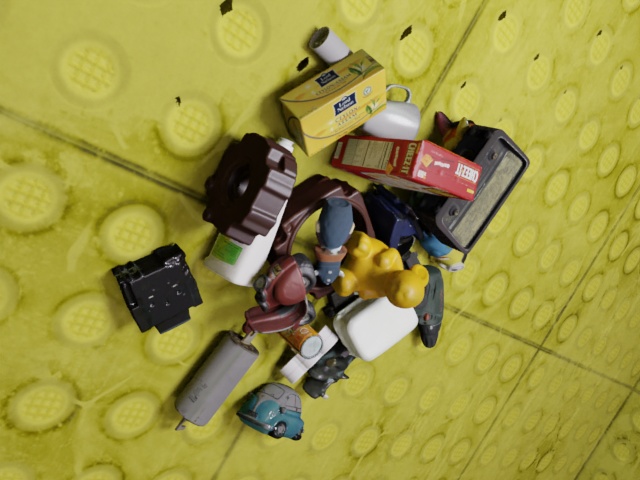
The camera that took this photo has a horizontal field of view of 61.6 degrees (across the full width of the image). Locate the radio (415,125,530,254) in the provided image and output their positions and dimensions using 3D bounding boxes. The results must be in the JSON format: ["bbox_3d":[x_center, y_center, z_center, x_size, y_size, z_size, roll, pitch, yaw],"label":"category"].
[{"bbox_3d":[0.294,-0.101,1.042,0.131,0.073,0.229,37,86,-35],"label":"radio"}]

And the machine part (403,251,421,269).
[{"bbox_3d":[0.168,0.074,1.185,0.139,0.084,0.039,-14,164,-19],"label":"machine part"}]

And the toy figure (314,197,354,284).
[{"bbox_3d":[0.022,0.004,0.934,0.058,0.064,0.154,-49,152,-59],"label":"toy figure"}]

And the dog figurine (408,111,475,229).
[{"bbox_3d":[0.261,-0.149,1.113,0.191,0.109,0.219,-23,120,-21],"label":"dog figurine"}]

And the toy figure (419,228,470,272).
[{"bbox_3d":[0.283,0.007,1.222,0.089,0.082,0.180,-49,129,-3],"label":"toy figure"}]

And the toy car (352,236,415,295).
[{"bbox_3d":[0.130,0.038,1.126,0.202,0.056,0.073,-38,145,-26],"label":"toy car"}]

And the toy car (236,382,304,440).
[{"bbox_3d":[-0.087,0.352,1.120,0.161,0.109,0.103,34,73,-50],"label":"toy car"}]

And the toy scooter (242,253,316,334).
[{"bbox_3d":[-0.074,0.105,0.923,0.135,0.075,0.183,-19,138,-17],"label":"toy scooter"}]

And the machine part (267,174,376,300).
[{"bbox_3d":[-0.002,-0.003,1.008,0.201,0.087,0.200,-36,129,-17],"label":"machine part"}]

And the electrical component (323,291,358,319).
[{"bbox_3d":[0.053,0.127,1.140,0.102,0.045,0.078,-27,127,-23],"label":"electrical component"}]

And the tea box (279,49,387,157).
[{"bbox_3d":[0.026,-0.227,0.896,0.170,0.068,0.098,-34,152,-9],"label":"tea box"}]

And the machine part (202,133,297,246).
[{"bbox_3d":[-0.113,-0.082,0.835,0.056,0.180,0.179,25,97,-39],"label":"machine part"}]

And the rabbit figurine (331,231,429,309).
[{"bbox_3d":[0.124,0.076,0.969,0.162,0.173,0.122,23,94,-37],"label":"rabbit figurine"}]

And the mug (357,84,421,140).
[{"bbox_3d":[0.123,-0.230,0.986,0.107,0.081,0.109,3,116,-27],"label":"mug"}]

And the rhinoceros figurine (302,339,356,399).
[{"bbox_3d":[0.033,0.263,1.184,0.190,0.073,0.112,-47,142,-9],"label":"rhinoceros figurine"}]

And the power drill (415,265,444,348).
[{"bbox_3d":[0.211,0.181,1.259,0.207,0.086,0.231,-10,116,-28],"label":"power drill"}]

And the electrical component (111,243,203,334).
[{"bbox_3d":[-0.262,0.087,0.886,0.115,0.058,0.134,-26,125,-20],"label":"electrical component"}]

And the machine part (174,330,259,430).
[{"bbox_3d":[-0.193,0.258,1.009,0.243,0.079,0.079,-52,131,-2],"label":"machine part"}]

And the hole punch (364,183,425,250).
[{"bbox_3d":[0.132,-0.034,1.063,0.092,0.142,0.115,-36,137,-4],"label":"hole punch"}]
